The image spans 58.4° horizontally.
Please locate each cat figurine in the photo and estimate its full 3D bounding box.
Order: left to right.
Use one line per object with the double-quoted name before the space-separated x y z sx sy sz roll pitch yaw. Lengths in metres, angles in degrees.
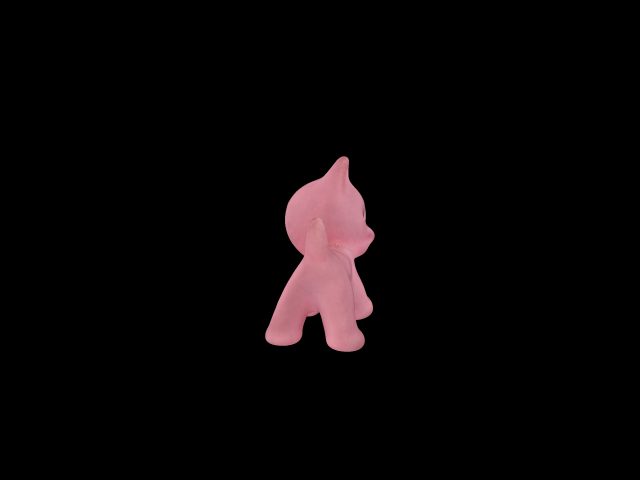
"cat figurine" 0.004 0.001 0.400 0.067 0.118 0.128 1 11 7
